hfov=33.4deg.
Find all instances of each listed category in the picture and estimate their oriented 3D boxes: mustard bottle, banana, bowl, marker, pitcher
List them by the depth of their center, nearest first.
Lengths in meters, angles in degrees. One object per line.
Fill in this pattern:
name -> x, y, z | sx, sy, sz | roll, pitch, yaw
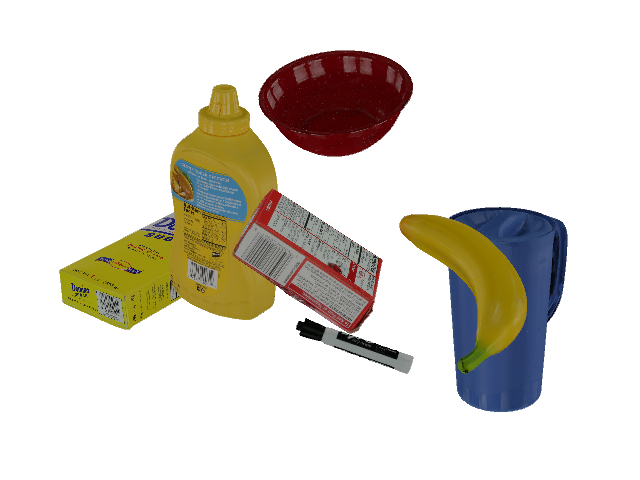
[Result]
banana -> 0.115, 0.027, 0.828 | 0.069, 0.037, 0.198 | -7, 32, -6
mustard bottle -> -0.080, -0.034, 0.876 | 0.096, 0.192, 0.058 | 22, 33, 31
marker -> 0.033, 0.105, 1.069 | 0.121, 0.020, 0.020 | 20, 1, 3
bowl -> 0.017, -0.137, 1.126 | 0.162, 0.055, 0.162 | -4, 40, 3
pitcher -> 0.234, 0.084, 1.344 | 0.149, 0.243, 0.145 | 1, 20, 12

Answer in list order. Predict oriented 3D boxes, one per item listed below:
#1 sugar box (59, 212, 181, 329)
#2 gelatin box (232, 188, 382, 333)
sugar box -> -0.171, 0.026, 1.100 | 0.093, 0.048, 0.175 | 19, 35, 30
gelatin box -> -0.006, 0.012, 0.661 | 0.089, 0.030, 0.073 | 34, 19, -6
